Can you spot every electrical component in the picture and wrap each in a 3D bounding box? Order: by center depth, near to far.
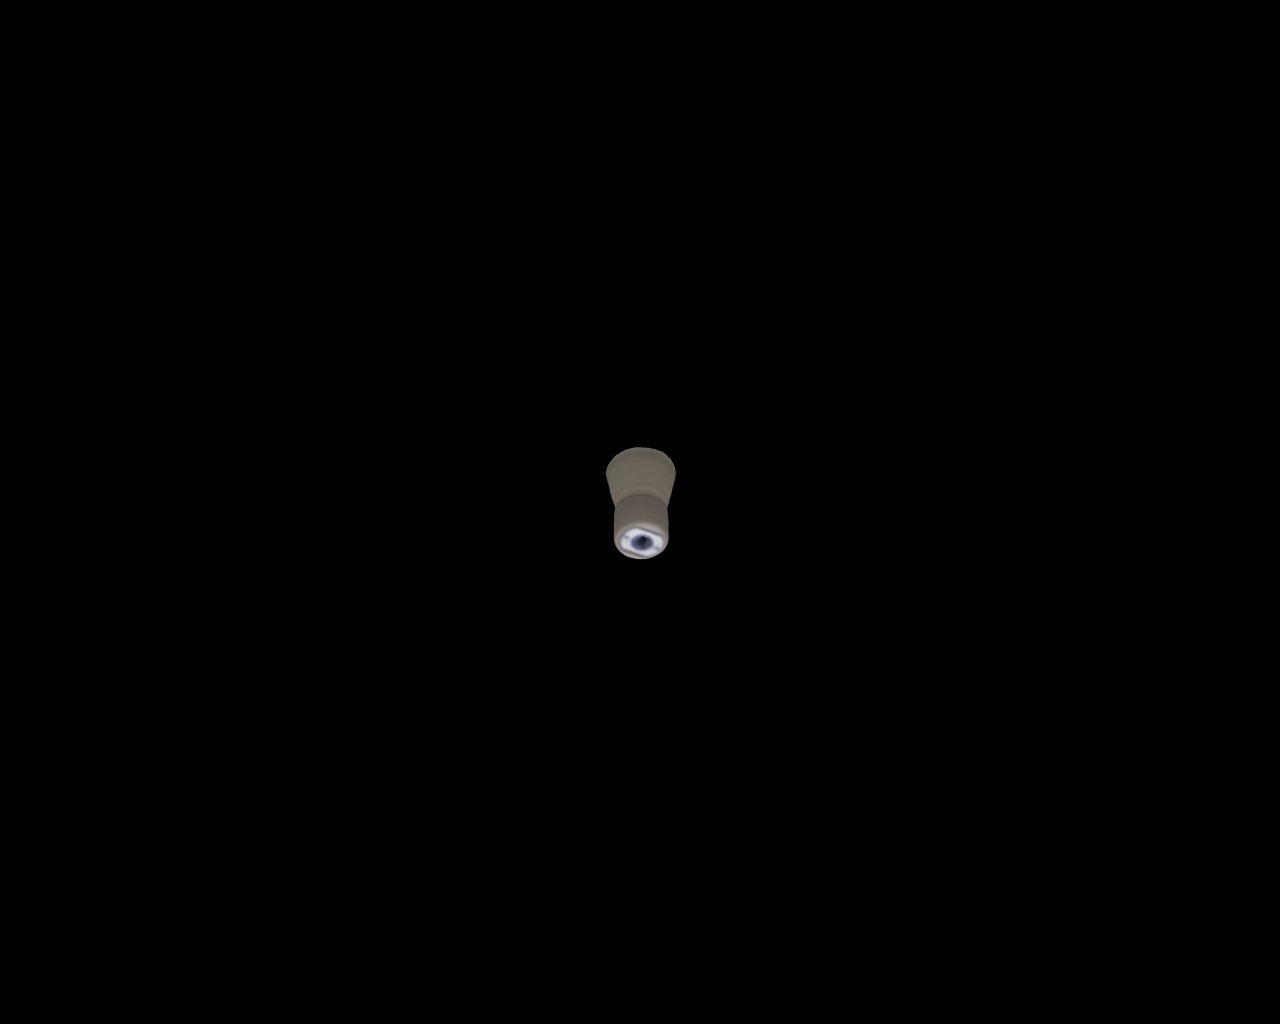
[{"bbox_3d":[0.001,-0.003,0.650,0.044,0.044,0.065,0,45,0],"label":"electrical component"}]
